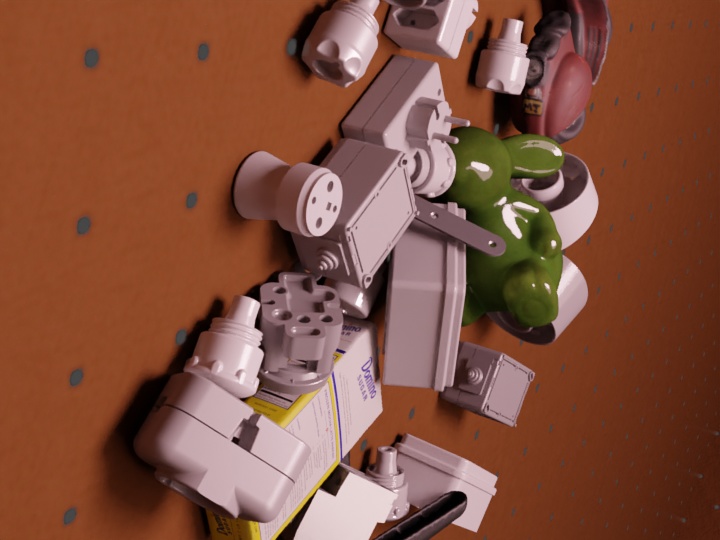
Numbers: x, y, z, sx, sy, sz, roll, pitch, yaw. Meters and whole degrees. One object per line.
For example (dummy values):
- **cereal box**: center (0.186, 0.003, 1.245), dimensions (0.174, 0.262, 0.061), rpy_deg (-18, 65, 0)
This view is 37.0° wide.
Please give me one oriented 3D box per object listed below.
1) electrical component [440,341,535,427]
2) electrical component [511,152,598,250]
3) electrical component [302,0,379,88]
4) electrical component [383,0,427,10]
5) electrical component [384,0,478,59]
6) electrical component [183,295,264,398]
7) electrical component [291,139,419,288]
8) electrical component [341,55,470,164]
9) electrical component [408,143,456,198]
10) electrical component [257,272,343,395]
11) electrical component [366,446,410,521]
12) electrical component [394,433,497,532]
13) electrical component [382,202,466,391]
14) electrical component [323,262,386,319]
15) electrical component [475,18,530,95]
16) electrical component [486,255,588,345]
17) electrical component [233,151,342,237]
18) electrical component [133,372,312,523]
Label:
- **electrical component**: center (0.122, 0.112, 1.080), dimensions (0.096, 0.061, 0.061), rpy_deg (31, 78, -54)
- **electrical component**: center (0.179, -0.066, 1.040), dimensions (0.099, 0.099, 0.064), rpy_deg (-55, 142, -30)
- **electrical component**: center (-0.008, -0.154, 0.701), dimensions (0.062, 0.043, 0.043), rpy_deg (-64, 151, -19)
- **electrical component**: center (0.034, -0.212, 0.750), dimensions (0.040, 0.040, 0.046), rpy_deg (49, 57, -59)
- **electrical component**: center (0.064, -0.200, 0.802), dimensions (0.076, 0.047, 0.083), rpy_deg (19, 89, -63)
- **electrical component**: center (-0.081, 0.047, 0.683), dimensions (0.048, 0.048, 0.062), rpy_deg (45, 59, -59)
- **electrical component**: center (-0.011, -0.037, 0.743), dimensions (0.096, 0.061, 0.061), rpy_deg (-54, 147, -31)
- **electrical component**: center (0.042, -0.108, 0.783), dimensions (0.083, 0.076, 0.047), rpy_deg (-55, 148, -30)
- **electrical component**: center (0.041, -0.080, 0.833), dimensions (0.062, 0.048, 0.048), rpy_deg (-3, 108, -54)
- **electrical component**: center (-0.043, 0.046, 0.727), dimensions (0.078, 0.058, 0.057), rpy_deg (-104, -159, -57)
- **electrical component**: center (0.021, 0.188, 0.951), dimensions (0.048, 0.048, 0.062), rpy_deg (-13, 110, -59)
- **electrical component**: center (0.077, 0.202, 1.022), dimensions (0.057, 0.078, 0.113), rpy_deg (-65, 152, -9)
- **electrical component**: center (0.049, 0.019, 0.837), dimensions (0.108, 0.056, 0.108), rpy_deg (-83, 177, -51)
- **electrical component**: center (0.000, 0.000, 0.806), dimensions (0.078, 0.040, 0.040), rpy_deg (-65, 151, -15)
- **electrical component**: center (0.125, -0.184, 0.927), dimensions (0.043, 0.043, 0.062), rpy_deg (-5, 109, -61)
- **electrical component**: center (0.169, 0.026, 1.070), dimensions (0.064, 0.099, 0.099), rpy_deg (-51, 146, -23)
- **electrical component**: center (-0.045, -0.048, 0.680), dimensions (0.045, 0.055, 0.045), rpy_deg (-38, 137, -47)
- **electrical component**: center (-0.086, 0.112, 0.658), dimensions (0.095, 0.054, 0.059), rpy_deg (36, 68, -18)
